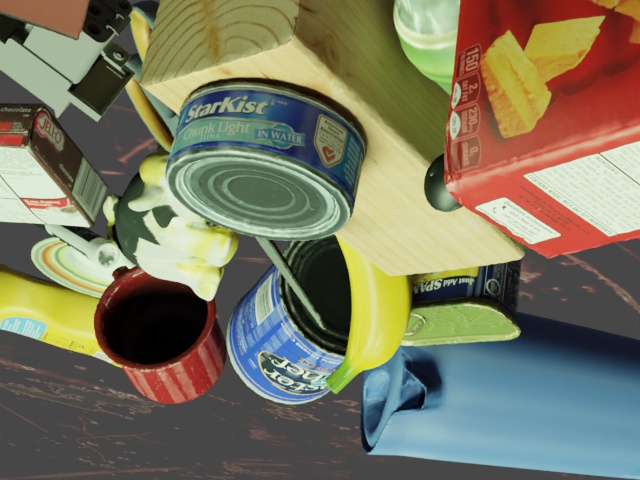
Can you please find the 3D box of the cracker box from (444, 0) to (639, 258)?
[{"bbox_3d":[0.141,-0.099,0.326,0.072,0.164,0.214,26,151,-35],"label":"cracker box"}]

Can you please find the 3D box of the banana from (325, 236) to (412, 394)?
[{"bbox_3d":[0.014,-0.001,0.639,0.069,0.198,0.037,-18,-164,-7],"label":"banana"}]

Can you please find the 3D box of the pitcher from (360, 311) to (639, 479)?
[{"bbox_3d":[0.156,0.116,0.848,0.242,0.149,0.145,10,139,-7],"label":"pitcher"}]

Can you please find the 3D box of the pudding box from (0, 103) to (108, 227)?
[{"bbox_3d":[-0.208,-0.050,0.724,0.090,0.039,0.113,4,153,15],"label":"pudding box"}]

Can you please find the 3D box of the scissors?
[{"bbox_3d":[-0.053,-0.049,0.544,0.016,0.202,0.096,-26,141,-23],"label":"scissors"}]

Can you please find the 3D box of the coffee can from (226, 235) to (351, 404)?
[{"bbox_3d":[-0.003,0.057,0.792,0.102,0.102,0.140,17,154,-13],"label":"coffee can"}]

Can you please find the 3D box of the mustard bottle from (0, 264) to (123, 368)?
[{"bbox_3d":[-0.246,0.065,0.961,0.191,0.058,0.096,18,162,-16],"label":"mustard bottle"}]

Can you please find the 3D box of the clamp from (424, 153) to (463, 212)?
[{"bbox_3d":[0.148,-0.069,0.445,0.164,0.036,0.210,3,138,-26],"label":"clamp"}]

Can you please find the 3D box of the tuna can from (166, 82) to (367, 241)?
[{"bbox_3d":[-0.024,-0.032,0.472,0.086,0.033,0.086,10,156,4],"label":"tuna can"}]

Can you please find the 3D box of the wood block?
[{"bbox_3d":[0.020,-0.067,0.532,0.090,0.091,0.205,-9,149,36],"label":"wood block"}]

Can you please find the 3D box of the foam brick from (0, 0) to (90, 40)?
[{"bbox_3d":[-0.114,-0.136,0.454,0.051,0.078,0.053,16,157,-14],"label":"foam brick"}]

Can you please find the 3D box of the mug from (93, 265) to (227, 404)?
[{"bbox_3d":[-0.126,0.068,0.830,0.117,0.093,0.081,45,163,28],"label":"mug"}]

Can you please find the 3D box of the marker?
[{"bbox_3d":[-0.181,-0.005,0.776,0.020,0.020,0.121,33,174,-40],"label":"marker"}]

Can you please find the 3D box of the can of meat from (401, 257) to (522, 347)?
[{"bbox_3d":[0.082,0.019,0.699,0.102,0.084,0.057,-8,150,35],"label":"can of meat"}]
